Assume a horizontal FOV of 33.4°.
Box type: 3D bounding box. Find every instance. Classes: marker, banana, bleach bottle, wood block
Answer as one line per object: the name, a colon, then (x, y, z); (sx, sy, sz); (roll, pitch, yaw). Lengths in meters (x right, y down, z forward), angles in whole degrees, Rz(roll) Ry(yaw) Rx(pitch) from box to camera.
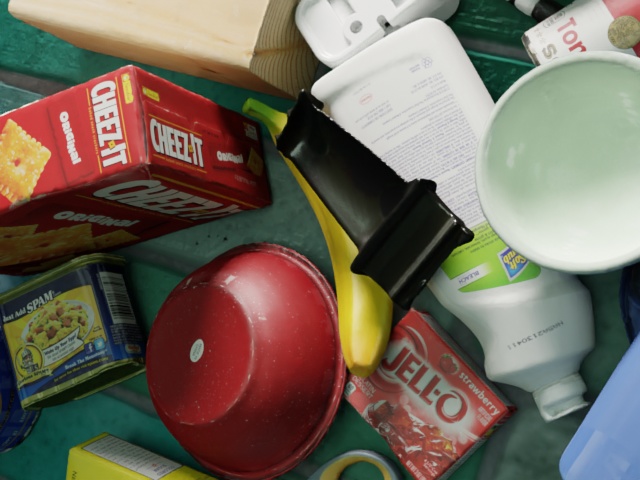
marker: (0.118, -0.168, 0.689); (0.121, 0.020, 0.020); (43, 101, 24)
banana: (0.009, -0.005, 0.689); (0.037, 0.069, 0.198); (-49, 59, 50)
bleach bottle: (0.089, -0.006, 0.655); (0.103, 0.068, 0.251); (-29, 74, 20)
wood block: (-0.103, -0.169, 0.751); (0.206, 0.090, 0.090); (17, 90, 25)

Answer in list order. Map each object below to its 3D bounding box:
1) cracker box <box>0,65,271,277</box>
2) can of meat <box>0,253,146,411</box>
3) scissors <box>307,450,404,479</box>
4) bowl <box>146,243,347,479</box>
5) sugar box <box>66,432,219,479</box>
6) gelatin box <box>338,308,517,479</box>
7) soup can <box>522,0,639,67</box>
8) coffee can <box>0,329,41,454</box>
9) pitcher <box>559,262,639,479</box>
cracker box: (-0.164, -0.035, 0.718); (0.214, 0.164, 0.072); (-15, 78, 22)
can of meat: (-0.178, 0.067, 0.768); (0.102, 0.057, 0.084); (-24, 74, 18)
scissors: (-0.028, 0.164, 0.706); (0.202, 0.016, 0.096); (19, 93, 25)
bowl: (-0.062, 0.077, 0.698); (0.162, 0.055, 0.162); (-9, 75, 34)
sugar box: (-0.091, 0.201, 0.704); (0.176, 0.048, 0.093); (16, 106, 28)
gelatin box: (0.065, 0.098, 0.666); (0.073, 0.030, 0.089); (-47, 67, 11)
soup can: (0.179, -0.121, 0.627); (0.102, 0.068, 0.068); (-32, 71, 18)
coffee can: (-0.282, 0.106, 0.763); (0.103, 0.140, 0.103); (-4, 80, 24)
pitcher: (0.227, 0.049, 0.556); (0.145, 0.149, 0.243); (33, 100, 4)
